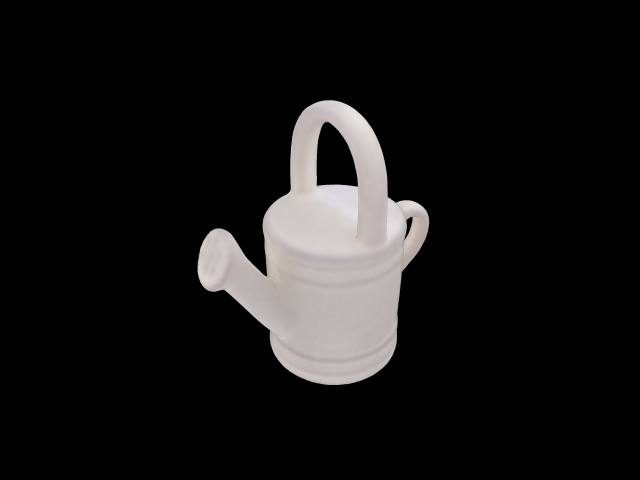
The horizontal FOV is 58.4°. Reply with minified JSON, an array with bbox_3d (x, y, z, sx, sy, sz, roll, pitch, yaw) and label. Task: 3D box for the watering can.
[{"bbox_3d":[0.005,0.002,0.398,0.100,0.194,0.173,22,40,30],"label":"watering can"}]
